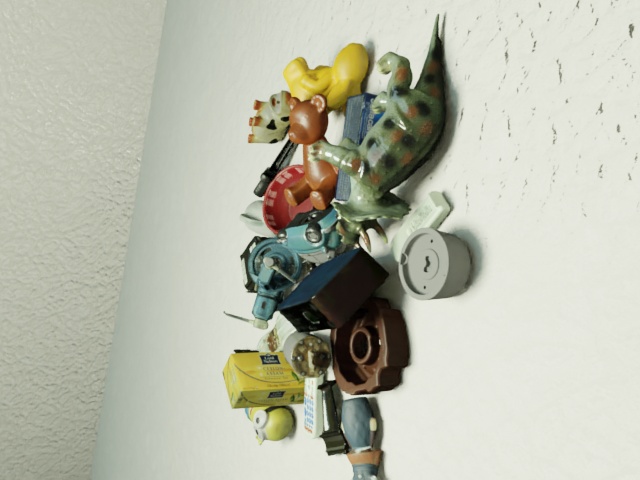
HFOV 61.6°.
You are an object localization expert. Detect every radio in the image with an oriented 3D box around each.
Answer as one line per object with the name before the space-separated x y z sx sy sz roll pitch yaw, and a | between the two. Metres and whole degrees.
radio | 0.014 0.095 0.958 0.131 0.073 0.229 -46 5 -23

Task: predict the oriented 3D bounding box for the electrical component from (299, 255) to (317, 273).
electrical component | -0.015 0.023 1.151 0.078 0.045 0.102 -34 54 18

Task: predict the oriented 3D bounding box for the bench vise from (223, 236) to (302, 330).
bench vise | -0.113 0.087 1.177 0.223 0.129 0.240 -62 -3 -10

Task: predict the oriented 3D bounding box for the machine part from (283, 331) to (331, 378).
machine part | -0.028 0.218 1.047 0.243 0.079 0.079 147 126 -81

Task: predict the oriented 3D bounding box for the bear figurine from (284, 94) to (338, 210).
bear figurine | -0.020 -0.173 1.043 0.120 0.132 0.195 12 135 44

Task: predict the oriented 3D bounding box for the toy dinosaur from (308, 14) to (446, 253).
toy dinosaur | 0.126 -0.162 0.871 0.192 0.131 0.404 41 104 21

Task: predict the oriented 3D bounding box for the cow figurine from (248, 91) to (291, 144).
cow figurine | -0.101 -0.293 1.296 0.195 0.127 0.085 137 133 -67

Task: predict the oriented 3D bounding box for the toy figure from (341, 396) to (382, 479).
toy figure | 0.074 0.351 0.926 0.064 0.058 0.154 -34 61 59

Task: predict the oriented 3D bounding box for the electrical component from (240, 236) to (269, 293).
electrical component | -0.147 0.057 1.348 0.134 0.058 0.115 -45 50 46

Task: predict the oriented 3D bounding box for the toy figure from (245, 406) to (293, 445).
toy figure | -0.123 0.388 1.227 0.180 0.089 0.082 26 135 68

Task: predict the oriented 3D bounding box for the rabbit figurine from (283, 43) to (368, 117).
rabbit figurine | 0.025 -0.320 1.081 0.173 0.121 0.162 -29 61 32

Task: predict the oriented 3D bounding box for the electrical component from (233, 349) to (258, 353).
electrical component | -0.192 0.340 1.381 0.075 0.048 0.119 -11 74 59

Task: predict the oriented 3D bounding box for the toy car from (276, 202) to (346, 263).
toy car | -0.002 -0.003 1.058 0.162 0.109 0.102 -14 113 40

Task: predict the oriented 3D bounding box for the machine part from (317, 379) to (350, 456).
machine part | 0.023 0.340 1.031 0.084 0.039 0.139 -40 53 56

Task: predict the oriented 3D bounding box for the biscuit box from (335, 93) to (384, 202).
biscuit box | 0.079 -0.169 1.008 0.063 0.059 0.202 12 96 60

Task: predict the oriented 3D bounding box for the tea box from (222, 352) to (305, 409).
tea box | -0.109 0.292 1.131 0.068 0.169 0.098 -64 38 33

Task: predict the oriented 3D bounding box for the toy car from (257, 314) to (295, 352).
toy car | -0.088 0.222 1.219 0.201 0.056 0.073 -54 41 40

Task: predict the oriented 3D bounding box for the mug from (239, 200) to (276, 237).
mug | -0.134 -0.047 1.306 0.107 0.109 0.080 25 103 44

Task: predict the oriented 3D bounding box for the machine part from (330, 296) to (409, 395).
machine part | 0.084 0.184 0.940 0.179 0.056 0.179 -19 67 56
